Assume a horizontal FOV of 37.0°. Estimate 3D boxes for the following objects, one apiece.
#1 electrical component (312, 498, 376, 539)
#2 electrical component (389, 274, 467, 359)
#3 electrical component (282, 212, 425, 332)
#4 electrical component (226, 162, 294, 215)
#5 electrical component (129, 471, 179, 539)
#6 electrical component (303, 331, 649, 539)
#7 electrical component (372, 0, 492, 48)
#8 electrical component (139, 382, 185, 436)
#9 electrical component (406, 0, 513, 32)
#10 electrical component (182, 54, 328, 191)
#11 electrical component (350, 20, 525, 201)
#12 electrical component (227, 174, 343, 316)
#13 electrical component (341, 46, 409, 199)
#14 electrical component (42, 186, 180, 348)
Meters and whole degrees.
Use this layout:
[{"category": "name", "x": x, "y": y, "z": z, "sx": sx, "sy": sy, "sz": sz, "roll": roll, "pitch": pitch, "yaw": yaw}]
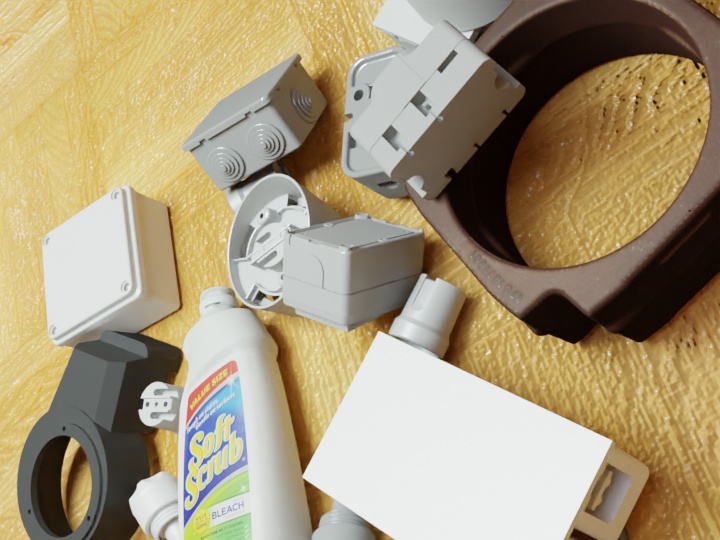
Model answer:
[{"category": "electrical component", "x": -0.010, "y": 0.178, "z": 0.710, "sx": 0.043, "sy": 0.043, "sz": 0.062, "roll": -26, "pitch": 40, "yaw": 28}, {"category": "electrical component", "x": 0.047, "y": 0.031, "z": 0.722, "sx": 0.040, "sy": 0.040, "sz": 0.046, "roll": 19, "pitch": 80, "yaw": 41}, {"category": "electrical component", "x": 0.000, "y": 0.000, "z": 0.743, "sx": 0.062, "sy": 0.096, "sz": 0.061, "roll": 17, "pitch": 112, "yaw": 40}, {"category": "electrical component", "x": -0.076, "y": -0.060, "z": 0.850, "sx": 0.046, "sy": 0.040, "sz": 0.040, "roll": -34, "pitch": 56, "yaw": 17}, {"category": "electrical component", "x": -0.143, "y": 0.186, "z": 0.809, "sx": 0.043, "sy": 0.043, "sz": 0.062, "roll": -52, "pitch": 52, "yaw": 11}, {"category": "electrical component", "x": 0.066, "y": 0.122, "z": 0.645, "sx": 0.186, "sy": 0.060, "sz": 0.105, "roll": 23, "pitch": 83, "yaw": 46}, {"category": "electrical component", "x": 0.092, "y": -0.213, "z": 0.760, "sx": 0.089, "sy": 0.062, "sz": 0.150, "roll": 33, "pitch": 95, "yaw": 40}, {"category": "electrical component", "x": -0.143, "y": 0.108, "z": 0.835, "sx": 0.040, "sy": 0.046, "sz": 0.040, "roll": -14, "pitch": 66, "yaw": 34}, {"category": "electrical component", "x": 0.062, "y": -0.218, "z": 0.702, "sx": 0.108, "sy": 0.060, "sz": 0.108, "roll": -14, "pitch": 66, "yaw": 34}, {"category": "electrical component", "x": -0.079, "y": -0.114, "z": 0.841, "sx": 0.100, "sy": 0.048, "sz": 0.099, "roll": -25, "pitch": 22, "yaw": 28}, {"category": "electrical component", "x": 0.044, "y": -0.098, "z": 0.651, "sx": 0.089, "sy": 0.050, "sz": 0.055, "roll": -49, "pitch": 52, "yaw": 13}, {"category": "electrical component", "x": -0.057, "y": -0.016, "z": 0.802, "sx": 0.099, "sy": 0.064, "sz": 0.099, "roll": -14, "pitch": 66, "yaw": 34}, {"category": "electrical component", "x": 0.027, "y": -0.103, "z": 0.771, "sx": 0.054, "sy": 0.059, "sz": 0.095, "roll": -9, "pitch": 68, "yaw": 35}, {"category": "electrical component", "x": -0.215, "y": 0.001, "z": 0.923, "sx": 0.109, "sy": 0.056, "sz": 0.108, "roll": -28, "pitch": 59, "yaw": 27}]
